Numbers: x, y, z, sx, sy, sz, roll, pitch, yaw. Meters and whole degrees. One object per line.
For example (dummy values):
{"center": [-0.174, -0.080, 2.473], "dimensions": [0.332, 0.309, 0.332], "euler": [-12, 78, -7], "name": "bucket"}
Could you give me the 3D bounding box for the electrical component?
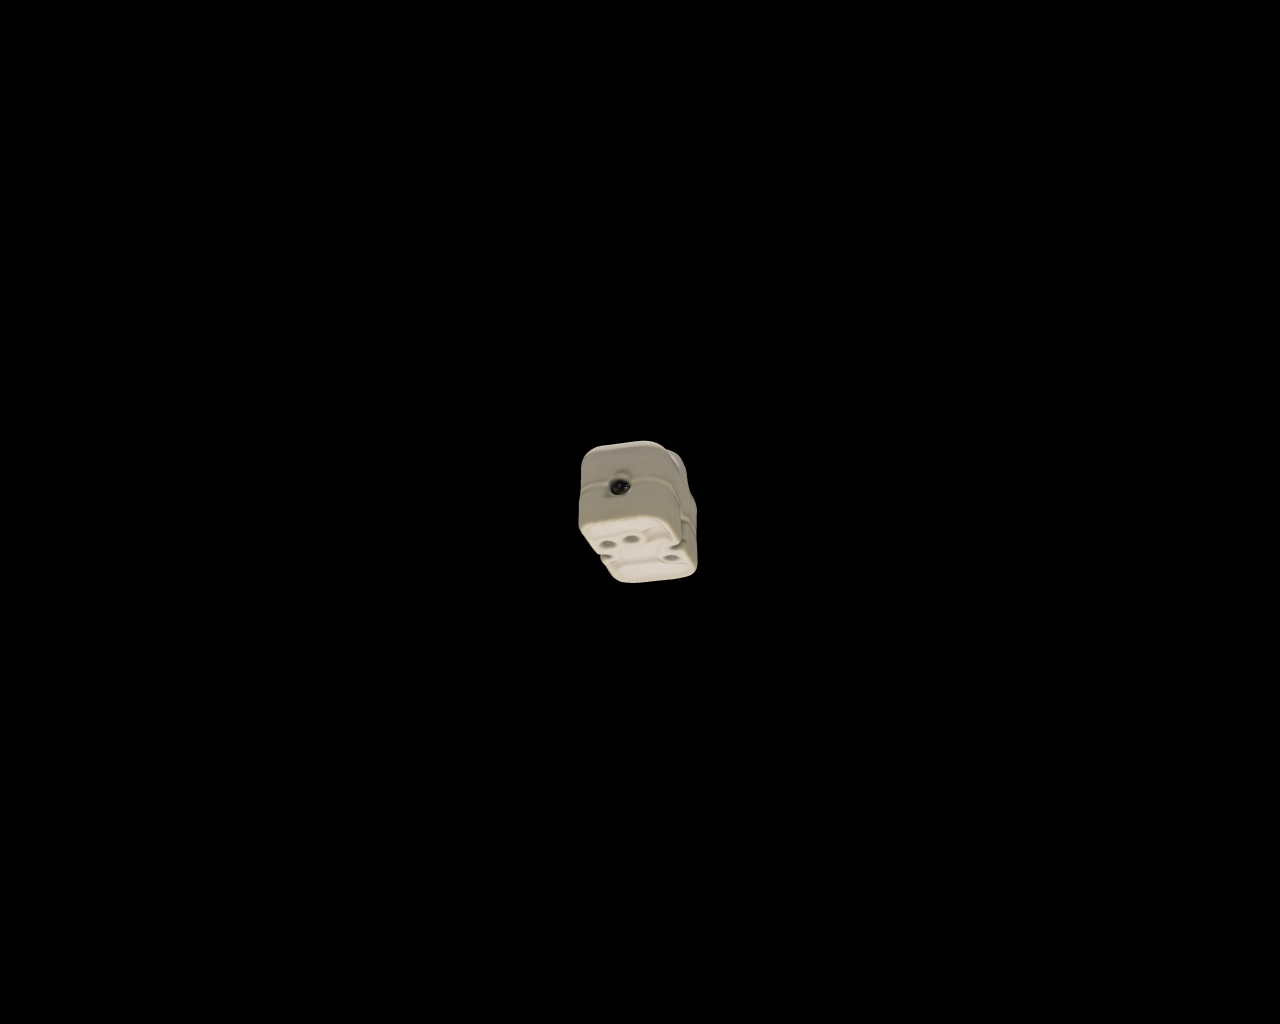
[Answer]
{"center": [0.001, -0.003, 0.650], "dimensions": [0.054, 0.059, 0.095], "euler": [-7, -27, 14], "name": "electrical component"}
